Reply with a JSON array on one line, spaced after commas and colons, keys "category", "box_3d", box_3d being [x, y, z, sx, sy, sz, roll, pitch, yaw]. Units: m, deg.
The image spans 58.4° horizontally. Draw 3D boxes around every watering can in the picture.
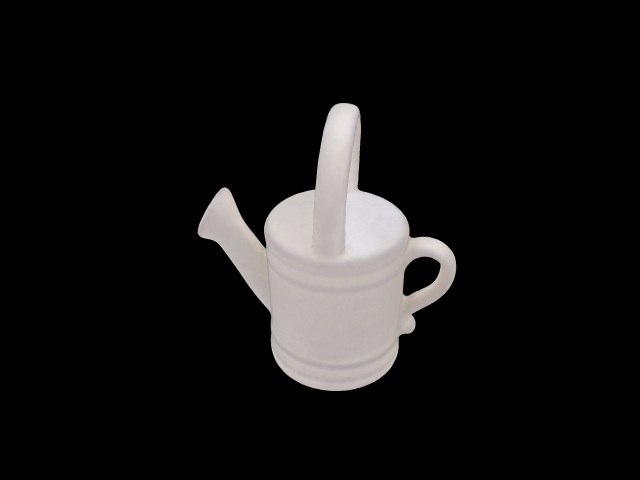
[{"category": "watering can", "box_3d": [0.003, 0.003, 0.398, 0.173, 0.194, 0.100, -6, 34, -9]}]
